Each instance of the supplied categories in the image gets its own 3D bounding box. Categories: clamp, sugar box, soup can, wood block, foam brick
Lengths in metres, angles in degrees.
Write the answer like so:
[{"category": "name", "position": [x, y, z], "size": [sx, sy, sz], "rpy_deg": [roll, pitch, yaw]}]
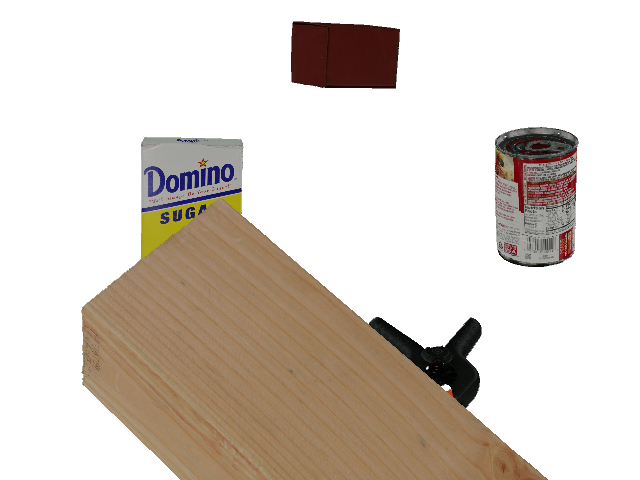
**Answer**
[{"category": "clamp", "position": [0.124, 0.122, 1.072], "size": [0.120, 0.039, 0.171], "rpy_deg": [-9, 30, -9]}, {"category": "sugar box", "position": [-0.118, -0.005, 0.980], "size": [0.093, 0.176, 0.048], "rpy_deg": [0, 14, -5]}, {"category": "soup can", "position": [0.183, -0.037, 0.904], "size": [0.068, 0.102, 0.068], "rpy_deg": [-4, 25, 2]}, {"category": "wood block", "position": [-0.007, 0.091, 0.496], "size": [0.090, 0.206, 0.090], "rpy_deg": [-41, -16, -30]}, {"category": "foam brick", "position": [0.021, -0.156, 0.898], "size": [0.078, 0.051, 0.053], "rpy_deg": [-5, 16, -35]}]
